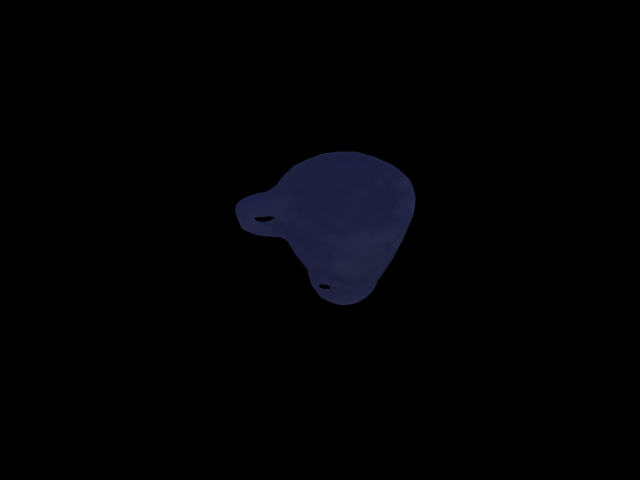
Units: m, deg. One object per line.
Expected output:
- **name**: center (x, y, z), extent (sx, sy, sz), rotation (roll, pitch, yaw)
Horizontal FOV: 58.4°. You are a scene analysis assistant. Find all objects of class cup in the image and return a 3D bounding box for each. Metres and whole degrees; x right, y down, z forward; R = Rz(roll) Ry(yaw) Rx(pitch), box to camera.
- **cup**: center (0.004, 0.001, 0.400), extent (0.118, 0.095, 0.091), rotation (-4, 46, -4)
